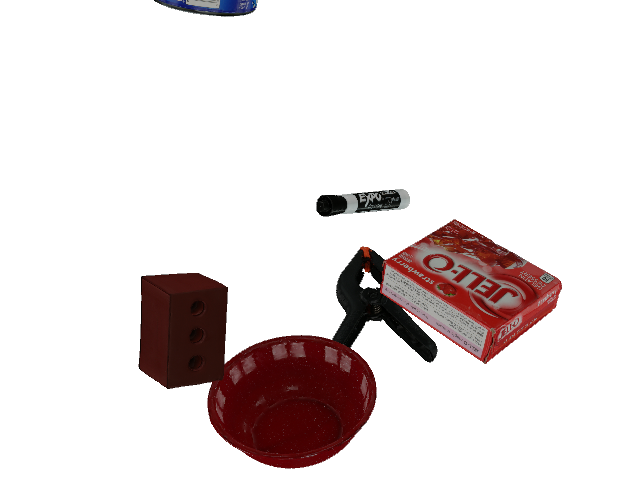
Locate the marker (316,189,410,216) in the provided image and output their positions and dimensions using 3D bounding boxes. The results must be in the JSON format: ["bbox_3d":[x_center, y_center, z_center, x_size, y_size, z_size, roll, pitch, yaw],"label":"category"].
[{"bbox_3d":[0.038,-0.034,0.948,0.020,0.020,0.120,0,5,40],"label":"marker"}]

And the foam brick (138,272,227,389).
[{"bbox_3d":[-0.108,0.069,0.838,0.052,0.078,0.051,-5,14,-34],"label":"foam brick"}]

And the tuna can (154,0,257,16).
[{"bbox_3d":[-0.090,-0.201,0.830,0.086,0.034,0.086,8,24,-4],"label":"tuna can"}]

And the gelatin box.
[{"bbox_3d":[0.094,0.029,0.673,0.089,0.030,0.073,33,45,32],"label":"gelatin box"}]

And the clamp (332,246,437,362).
[{"bbox_3d":[0.070,0.076,1.194,0.120,0.171,0.039,6,-43,-1],"label":"clamp"}]

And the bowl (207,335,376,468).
[{"bbox_3d":[-0.025,0.164,1.023,0.162,0.055,0.162,-4,37,3],"label":"bowl"}]
